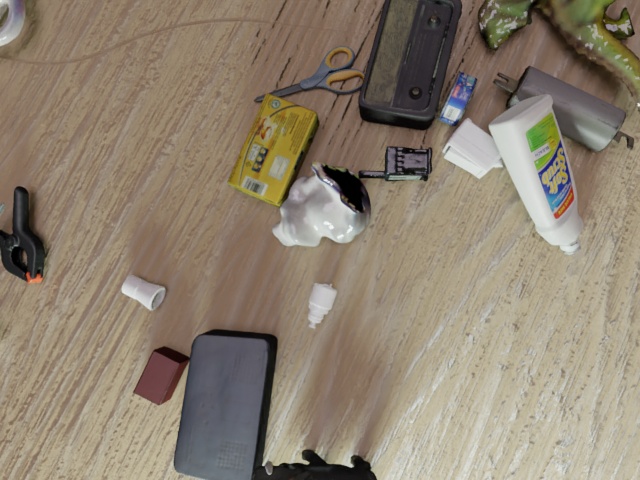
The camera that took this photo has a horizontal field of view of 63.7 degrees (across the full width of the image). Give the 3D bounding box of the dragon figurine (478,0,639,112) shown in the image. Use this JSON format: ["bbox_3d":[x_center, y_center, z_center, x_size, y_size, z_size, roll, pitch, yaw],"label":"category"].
[{"bbox_3d":[0.392,-0.379,0.865,0.242,0.121,0.414,-10,78,16],"label":"dragon figurine"}]

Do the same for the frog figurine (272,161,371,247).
[{"bbox_3d":[0.003,-0.043,0.858,0.137,0.125,0.156,39,124,-1],"label":"frog figurine"}]

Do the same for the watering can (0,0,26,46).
[{"bbox_3d":[-0.680,-0.493,0.952,0.348,0.103,0.225,30,86,6],"label":"watering can"}]
